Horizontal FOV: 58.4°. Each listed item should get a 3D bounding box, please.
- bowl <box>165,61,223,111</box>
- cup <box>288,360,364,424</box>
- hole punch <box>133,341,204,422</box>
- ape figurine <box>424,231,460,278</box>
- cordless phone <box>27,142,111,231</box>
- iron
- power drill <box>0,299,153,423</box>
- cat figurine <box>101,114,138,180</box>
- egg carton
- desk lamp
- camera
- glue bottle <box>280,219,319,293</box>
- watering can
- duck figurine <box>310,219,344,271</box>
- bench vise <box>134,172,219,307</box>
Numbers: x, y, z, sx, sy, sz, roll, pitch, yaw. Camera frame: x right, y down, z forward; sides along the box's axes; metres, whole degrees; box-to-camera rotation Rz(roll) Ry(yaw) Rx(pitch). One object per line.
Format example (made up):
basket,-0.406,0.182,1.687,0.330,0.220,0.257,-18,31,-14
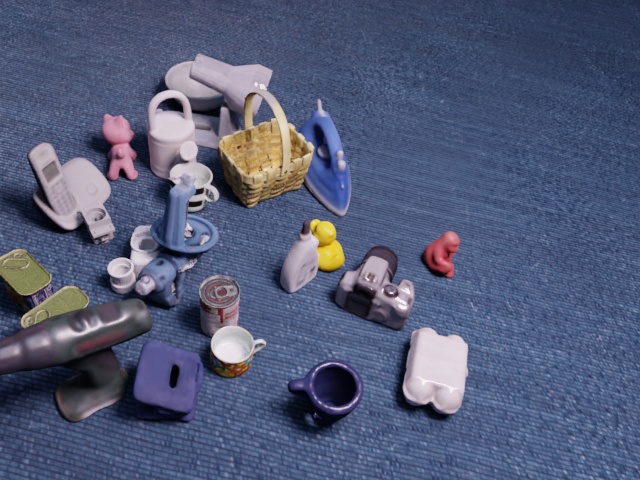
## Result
bowl,-0.299,-0.371,1.426,0.167,0.075,0.167,5,48,-6
cup,0.004,0.253,0.914,0.118,0.095,0.091,4,48,-7
hole punch,-0.236,0.220,0.901,0.101,0.091,0.108,4,48,-6
ape figurine,0.256,0.021,1.169,0.076,0.092,0.078,32,51,18
cordless phone,-0.484,-0.123,1.097,0.094,0.185,0.148,21,48,9
iron,0.021,-0.190,1.279,0.119,0.141,0.257,-9,51,-17
power drill,-0.355,0.178,0.837,0.230,0.208,0.075,-26,57,-29
cat figurine,-0.432,-0.210,1.229,0.067,0.118,0.127,-7,50,-16
egg carton,0.201,0.225,0.992,0.107,0.069,0.150,15,48,3
desk lamp,-0.215,-0.311,1.294,0.203,0.213,0.118,10,48,-1
camera,0.118,0.076,1.089,0.143,0.101,0.137,22,49,9
glue bottle,-0.032,0.023,1.058,0.078,0.173,0.037,-33,61,-32
watering can,-0.310,-0.227,1.215,0.172,0.194,0.101,32,51,17
duck figurine,0.010,0.004,1.142,0.078,0.086,0.104,-23,56,-27
bench vise,-0.246,0.002,1.006,0.121,0.220,0.207,8,48,-3
